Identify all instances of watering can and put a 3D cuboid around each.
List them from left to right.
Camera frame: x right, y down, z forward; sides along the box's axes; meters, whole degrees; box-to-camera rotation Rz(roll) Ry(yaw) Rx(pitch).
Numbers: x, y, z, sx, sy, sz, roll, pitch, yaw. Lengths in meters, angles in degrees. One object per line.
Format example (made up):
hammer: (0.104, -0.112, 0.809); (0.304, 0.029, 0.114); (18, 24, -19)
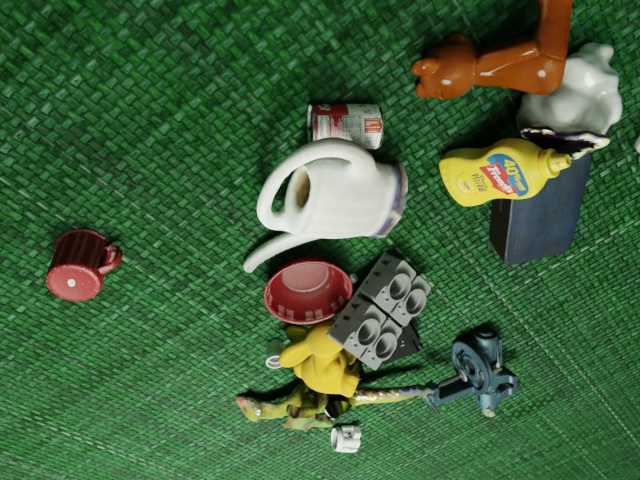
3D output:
watering can: (0.003, -0.041, 0.823); (0.224, 0.106, 0.340); (2, 148, -21)

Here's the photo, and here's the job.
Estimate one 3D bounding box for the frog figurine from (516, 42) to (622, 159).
frog figurine: (0.369, -0.206, 0.760); (0.137, 0.161, 0.121); (8, 164, 34)

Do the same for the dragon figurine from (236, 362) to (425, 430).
dragon figurine: (0.015, 0.377, 1.178); (0.410, 0.125, 0.237); (7, 144, -13)
